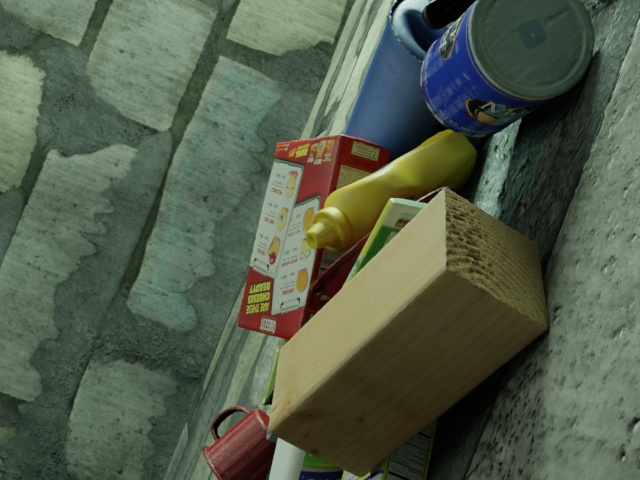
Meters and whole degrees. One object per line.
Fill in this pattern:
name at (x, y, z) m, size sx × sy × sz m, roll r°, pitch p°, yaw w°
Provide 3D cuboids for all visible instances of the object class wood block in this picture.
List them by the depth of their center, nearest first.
wood block at (0.060, 0.073, 0.776) m, size 0.206 × 0.090 × 0.090 m, roll -47°, pitch 23°, yaw 33°

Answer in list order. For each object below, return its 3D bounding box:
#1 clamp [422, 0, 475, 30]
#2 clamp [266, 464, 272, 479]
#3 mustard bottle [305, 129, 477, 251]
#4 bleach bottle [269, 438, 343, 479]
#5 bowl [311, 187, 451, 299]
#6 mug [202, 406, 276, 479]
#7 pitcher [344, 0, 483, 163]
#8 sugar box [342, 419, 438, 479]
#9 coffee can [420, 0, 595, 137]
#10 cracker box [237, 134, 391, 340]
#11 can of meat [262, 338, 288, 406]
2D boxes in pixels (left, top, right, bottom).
clamp at (0.178, -0.249, 0.990) m, size 0.165 × 0.036 × 0.209 m, roll -27°, pitch 8°, yaw 18°
clamp at (-0.037, 0.250, 1.154) m, size 0.171 × 0.039 × 0.120 m, roll 130°, pitch 165°, yaw -80°
mustard bottle at (0.061, -0.038, 1.018) m, size 0.191 × 0.058 × 0.096 m, roll -31°, pitch -9°, yaw -34°
bleach bottle at (0.000, 0.243, 0.920) m, size 0.068 × 0.102 × 0.250 m, roll 142°, pitch 144°, yaw -60°
bowl at (0.072, 0.020, 0.990) m, size 0.162 × 0.055 × 0.162 m, roll -35°, pitch -9°, yaw -7°
mug at (-0.086, 0.249, 1.278) m, size 0.081 × 0.117 × 0.093 m, roll -41°, pitch -35°, yaw 1°
pitcher at (0.102, -0.131, 1.155) m, size 0.149 × 0.145 × 0.243 m, roll -58°, pitch -5°, yaw -42°
sugar box at (0.053, 0.183, 0.856) m, size 0.093 × 0.048 × 0.176 m, roll 128°, pitch 159°, yaw -54°
coffee can at (0.152, -0.151, 0.895) m, size 0.140 × 0.102 × 0.103 m, roll 147°, pitch 144°, yaw -77°
cracker box at (-0.007, 0.001, 1.137) m, size 0.164 × 0.072 × 0.214 m, roll 3°, pitch 81°, yaw 64°
can of meat at (-0.011, 0.155, 1.219) m, size 0.058 × 0.084 × 0.102 m, roll 120°, pitch 169°, yaw -46°
